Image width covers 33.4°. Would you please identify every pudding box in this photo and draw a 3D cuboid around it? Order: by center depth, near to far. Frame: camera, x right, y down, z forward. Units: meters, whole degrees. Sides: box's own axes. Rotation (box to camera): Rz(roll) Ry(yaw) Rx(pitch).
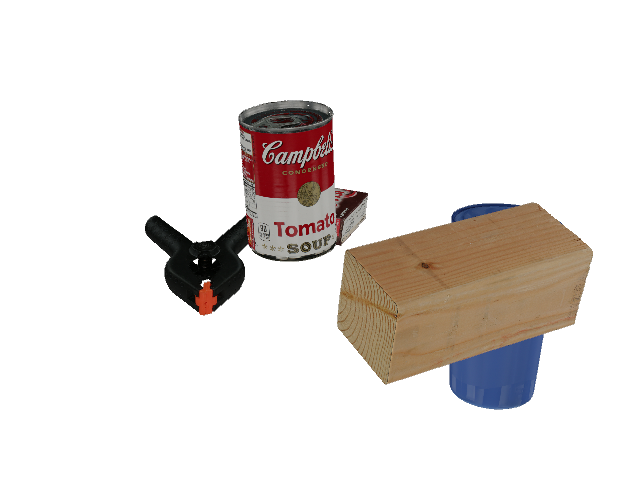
[{"bbox_3d":[0.000,-0.033,1.279,0.090,0.039,0.113,9,23,15],"label":"pudding box"}]

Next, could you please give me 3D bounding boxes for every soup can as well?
[{"bbox_3d":[-0.023,-0.044,0.779,0.068,0.102,0.068,-2,23,1],"label":"soup can"}]

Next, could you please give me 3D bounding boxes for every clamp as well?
[{"bbox_3d":[-0.108,0.016,1.079,0.120,0.039,0.171,-11,34,-11],"label":"clamp"}]

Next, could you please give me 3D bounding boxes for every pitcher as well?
[{"bbox_3d":[0.213,0.083,1.326,0.149,0.243,0.144,7,20,15],"label":"pitcher"}]

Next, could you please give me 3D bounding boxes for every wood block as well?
[{"bbox_3d":[0.129,0.043,0.958,0.205,0.090,0.091,-13,39,-25],"label":"wood block"}]
